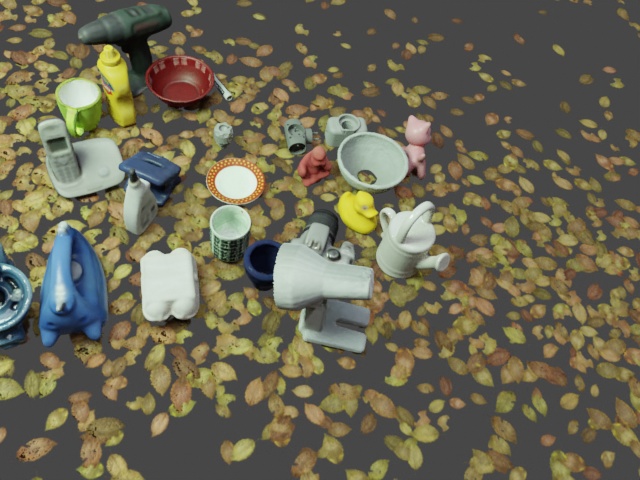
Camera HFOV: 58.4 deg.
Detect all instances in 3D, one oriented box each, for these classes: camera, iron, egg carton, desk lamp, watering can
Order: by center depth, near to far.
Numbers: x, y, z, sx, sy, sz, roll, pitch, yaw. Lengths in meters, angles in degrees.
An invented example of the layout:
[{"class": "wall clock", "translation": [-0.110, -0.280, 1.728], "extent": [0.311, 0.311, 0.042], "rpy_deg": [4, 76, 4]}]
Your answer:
[{"class": "iron", "translation": [-0.458, 0.054, 1.040], "extent": [0.119, 0.141, 0.258], "rpy_deg": [-7, 60, -15]}, {"class": "desk lamp", "translation": [0.010, 0.103, 1.053], "extent": [0.203, 0.213, 0.118], "rpy_deg": [13, 57, -2]}, {"class": "egg carton", "translation": [-0.286, 0.086, 1.095], "extent": [0.107, 0.069, 0.150], "rpy_deg": [-6, 59, -14]}, {"class": "watering can", "translation": [0.191, -0.005, 1.167], "extent": [0.172, 0.194, 0.101], "rpy_deg": [28, 57, 8]}, {"class": "camera", "translation": [0.011, 0.004, 1.183], "extent": [0.143, 0.101, 0.137], "rpy_deg": [18, 57, 1]}]

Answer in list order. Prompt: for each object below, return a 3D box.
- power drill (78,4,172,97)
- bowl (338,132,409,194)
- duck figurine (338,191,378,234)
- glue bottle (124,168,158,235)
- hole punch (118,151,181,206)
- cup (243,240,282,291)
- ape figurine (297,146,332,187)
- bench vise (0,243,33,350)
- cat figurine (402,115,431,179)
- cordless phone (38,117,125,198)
[{"class": "power drill", "translation": [-0.437, -0.438, 1.316], "extent": [0.075, 0.208, 0.230], "rpy_deg": [38, 59, 14]}, {"class": "bowl", "translation": [0.117, -0.166, 1.326], "extent": [0.167, 0.075, 0.167], "rpy_deg": [5, 57, -7]}, {"class": "duck figurine", "translation": [0.088, -0.074, 1.256], "extent": [0.078, 0.086, 0.104], "rpy_deg": [-31, 68, -26]}, {"class": "glue bottle", "translation": [-0.358, -0.084, 1.128], "extent": [0.037, 0.173, 0.078], "rpy_deg": [25, 57, 6]}, {"class": "hole punch", "translation": [-0.359, -0.145, 1.215], "extent": [0.108, 0.091, 0.101], "rpy_deg": [22, 57, 4]}, {"class": "cup", "translation": [-0.096, 0.068, 1.127], "extent": [0.117, 0.095, 0.092], "rpy_deg": [40, 60, 15]}, {"class": "ape figurine", "translation": [-0.010, -0.175, 1.298], "extent": [0.078, 0.092, 0.076], "rpy_deg": [8, 57, -5]}, {"class": "bench vise", "translation": [-0.574, 0.063, 0.966], "extent": [0.122, 0.220, 0.207], "rpy_deg": [-34, 69, -27]}, {"class": "cat figurine", "translation": [0.233, -0.229, 1.362], "extent": [0.067, 0.118, 0.128], "rpy_deg": [5, 57, -7]}, {"class": "cordless phone", "translation": [-0.482, -0.179, 1.157], "extent": [0.148, 0.185, 0.094], "rpy_deg": [-22, 64, -22]}]
